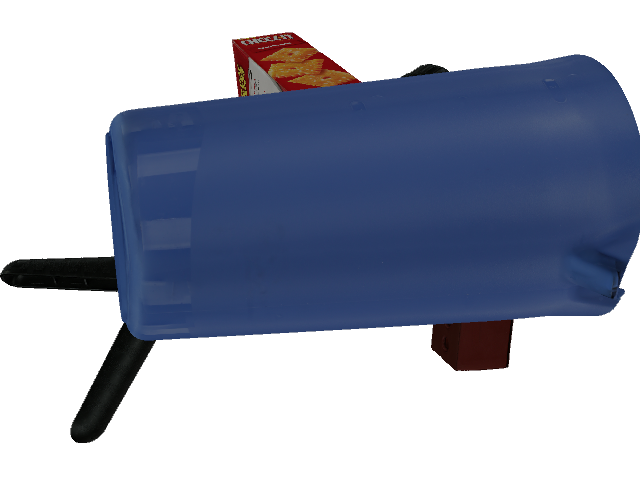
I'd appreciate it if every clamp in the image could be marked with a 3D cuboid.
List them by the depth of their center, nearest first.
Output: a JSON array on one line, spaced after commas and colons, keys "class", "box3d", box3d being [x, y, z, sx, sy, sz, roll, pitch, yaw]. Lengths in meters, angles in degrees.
[{"class": "clamp", "box3d": [-0.136, 0.030, 0.805, 0.210, 0.165, 0.036, -37, -28, -6]}]

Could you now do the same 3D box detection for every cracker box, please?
[{"class": "cracker box", "box3d": [-0.017, -0.086, 0.967, 0.072, 0.164, 0.214, -11, 25, -14]}]

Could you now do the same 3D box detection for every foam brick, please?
[{"class": "foam brick", "box3d": [0.130, 0.066, 0.911, 0.051, 0.078, 0.053, -4, 19, -20]}]

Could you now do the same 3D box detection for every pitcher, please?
[{"class": "pitcher", "box3d": [0.019, -0.023, 0.529, 0.242, 0.145, 0.149, -5, -8, -12]}]

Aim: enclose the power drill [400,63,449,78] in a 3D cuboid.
[{"class": "power drill", "box3d": [0.094, -0.059, 0.764, 0.188, 0.057, 0.184, 23, 48, 34]}]
